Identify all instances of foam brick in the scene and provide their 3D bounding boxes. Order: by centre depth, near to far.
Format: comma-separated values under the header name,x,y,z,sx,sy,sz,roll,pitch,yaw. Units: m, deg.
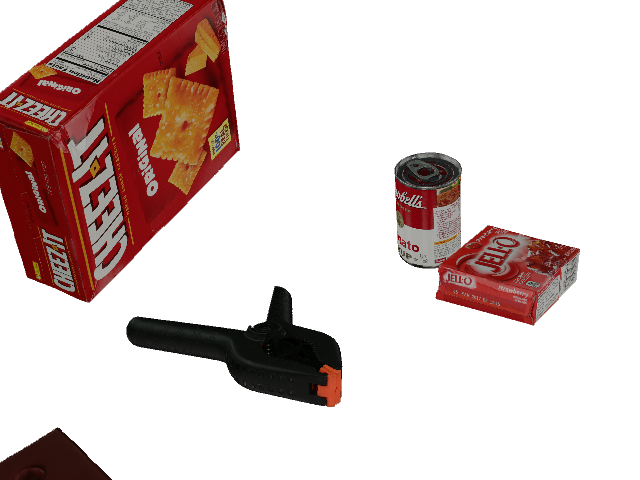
name,x,y,z,sx,sy,sz,roll,pitch,yaw
foam brick,-0.115,0.135,0.483,0.052,0.051,0.078,-31,44,-31

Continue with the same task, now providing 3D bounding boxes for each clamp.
name,x,y,z,sx,sy,sz,roll,pitch,yaw
clamp,-0.042,0.086,0.901,0.164,0.036,0.210,-16,23,-40

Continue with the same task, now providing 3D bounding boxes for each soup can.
name,x,y,z,sx,sy,sz,roll,pitch,yaw
soup can,0.112,-0.031,1.103,0.068,0.102,0.068,-3,35,2

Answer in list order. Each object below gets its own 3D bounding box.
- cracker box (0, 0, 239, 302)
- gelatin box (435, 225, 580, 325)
name,x,y,z,sx,sy,sz,roll,pitch,yaw
cracker box,-0.149,-0.083,0.824,0.072,0.164,0.213,20,48,22
gelatin box,0.133,0.022,0.754,0.073,0.030,0.089,16,27,28
